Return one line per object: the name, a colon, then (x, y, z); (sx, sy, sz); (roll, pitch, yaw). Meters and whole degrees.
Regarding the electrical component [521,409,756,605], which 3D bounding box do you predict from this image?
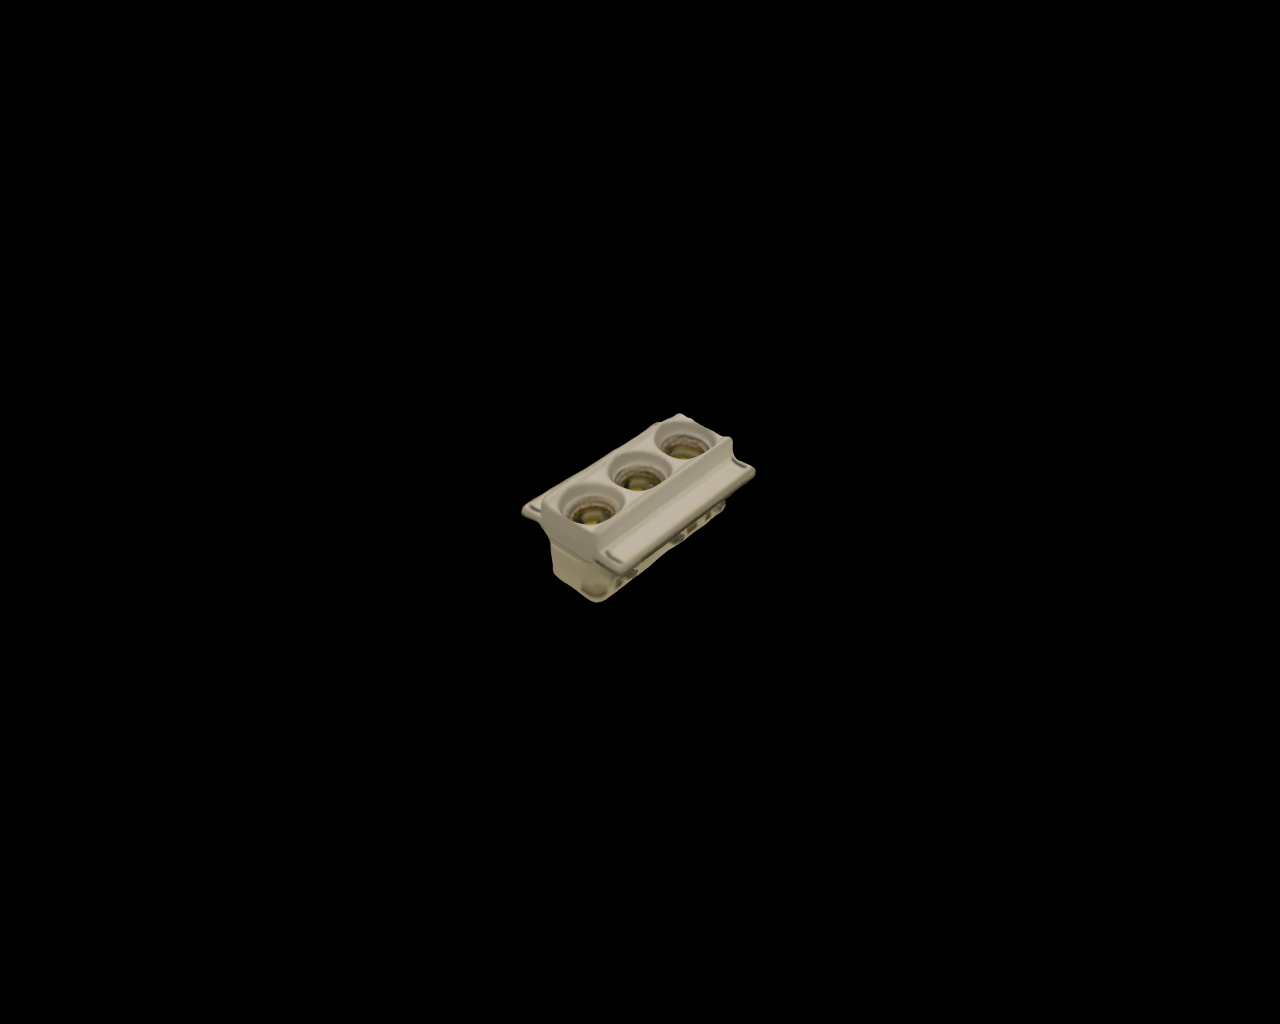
electrical component: (0.001, -0.003, 0.650); (0.079, 0.063, 0.121); (31, 49, 31)
